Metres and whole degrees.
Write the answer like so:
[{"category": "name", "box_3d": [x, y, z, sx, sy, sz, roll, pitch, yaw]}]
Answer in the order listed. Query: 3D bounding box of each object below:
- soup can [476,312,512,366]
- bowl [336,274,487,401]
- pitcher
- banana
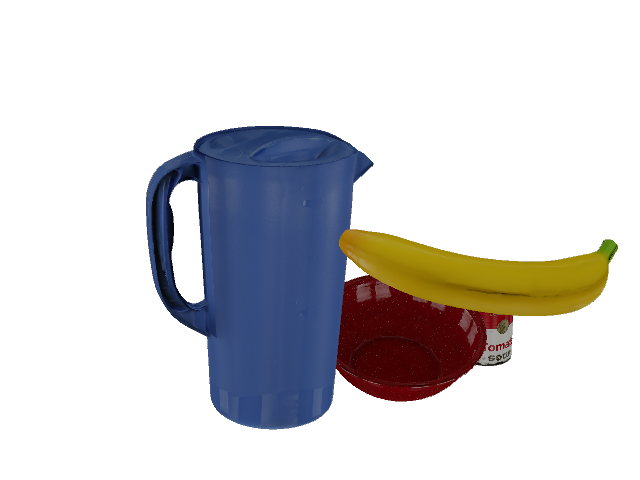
[{"category": "soup can", "box_3d": [0.204, 0.096, 1.320, 0.068, 0.102, 0.068, -1, 19, 0]}, {"category": "bowl", "box_3d": [0.073, 0.100, 1.007, 0.162, 0.055, 0.162, 2, 37, -2]}, {"category": "pitcher", "box_3d": [-0.049, 0.031, 0.894, 0.149, 0.243, 0.144, 10, 21, 23]}, {"category": "banana", "box_3d": [0.111, 0.023, 0.728, 0.197, 0.037, 0.069, 4, 26, -3]}]
